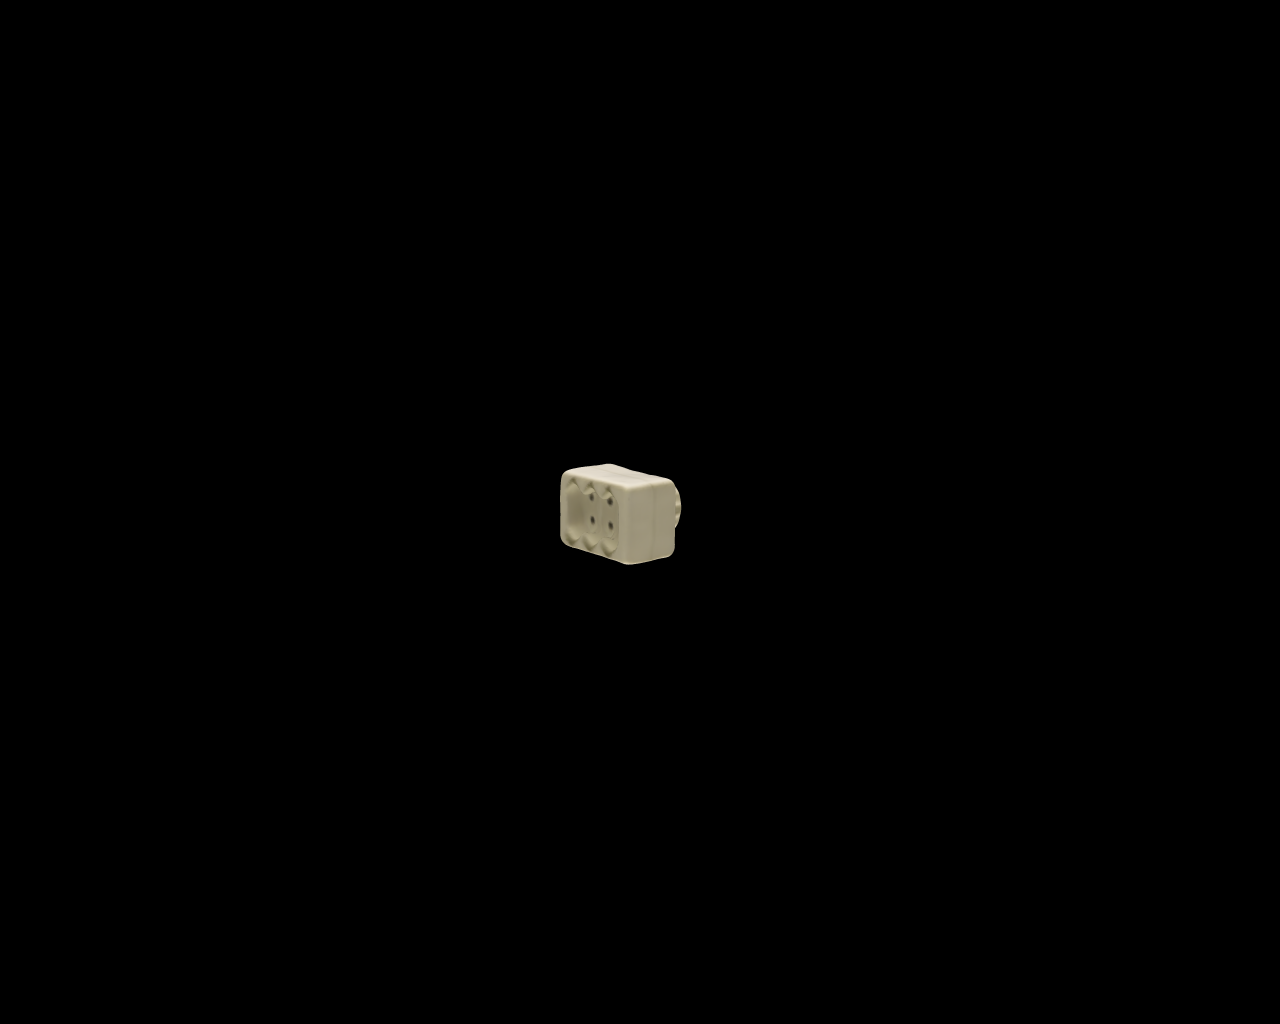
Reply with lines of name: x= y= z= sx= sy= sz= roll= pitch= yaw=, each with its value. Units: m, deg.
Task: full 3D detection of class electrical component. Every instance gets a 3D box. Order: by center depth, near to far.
electrical component: x=0.001 y=-0.003 z=0.650 sx=0.077 sy=0.047 sz=0.066 roll=-11 pitch=17 yaw=-38
